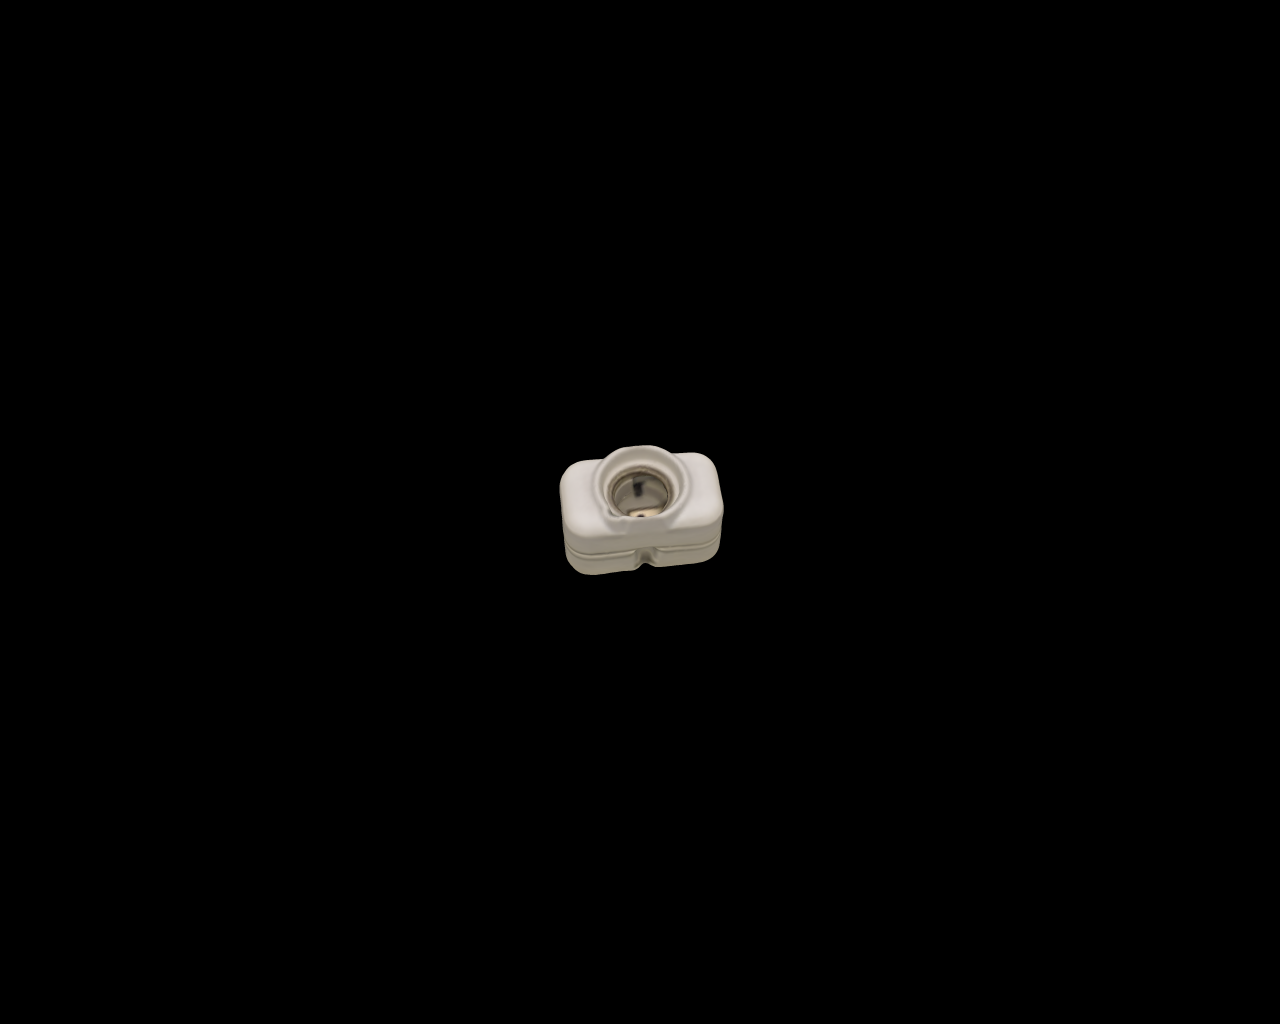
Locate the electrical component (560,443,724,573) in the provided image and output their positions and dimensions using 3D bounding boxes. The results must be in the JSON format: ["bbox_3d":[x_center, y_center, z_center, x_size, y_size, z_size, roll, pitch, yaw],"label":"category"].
[{"bbox_3d":[0.001,-0.003,0.650,0.095,0.054,0.059,-5,-31,-3],"label":"electrical component"}]
